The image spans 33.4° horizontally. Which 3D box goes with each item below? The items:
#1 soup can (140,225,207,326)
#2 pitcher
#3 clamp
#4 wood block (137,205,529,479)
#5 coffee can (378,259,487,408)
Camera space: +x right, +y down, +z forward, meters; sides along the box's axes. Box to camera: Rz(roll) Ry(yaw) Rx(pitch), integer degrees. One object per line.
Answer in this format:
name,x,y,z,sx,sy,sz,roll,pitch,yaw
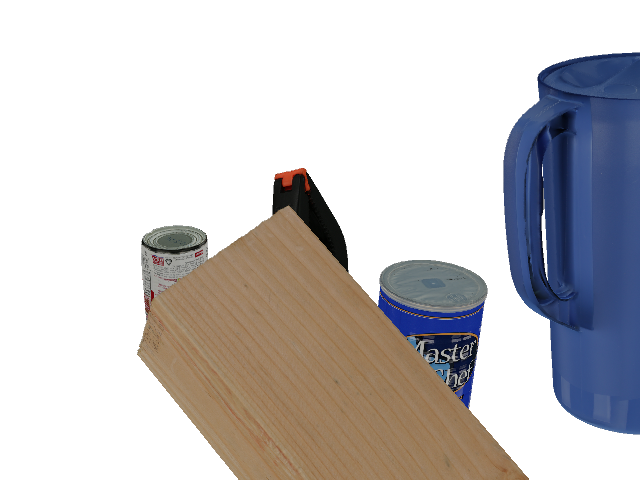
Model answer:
soup can,-0.148,0.043,1.097,0.068,0.102,0.068,0,22,0
pitcher,0.202,0.004,0.706,0.149,0.243,0.145,2,21,15
clamp,0.005,0.046,0.862,0.036,0.210,0.164,-11,1,27
wood block,0.009,0.098,0.540,0.090,0.206,0.090,-36,-11,-26
coffee can,0.102,0.103,1.040,0.103,0.140,0.103,4,23,-2
